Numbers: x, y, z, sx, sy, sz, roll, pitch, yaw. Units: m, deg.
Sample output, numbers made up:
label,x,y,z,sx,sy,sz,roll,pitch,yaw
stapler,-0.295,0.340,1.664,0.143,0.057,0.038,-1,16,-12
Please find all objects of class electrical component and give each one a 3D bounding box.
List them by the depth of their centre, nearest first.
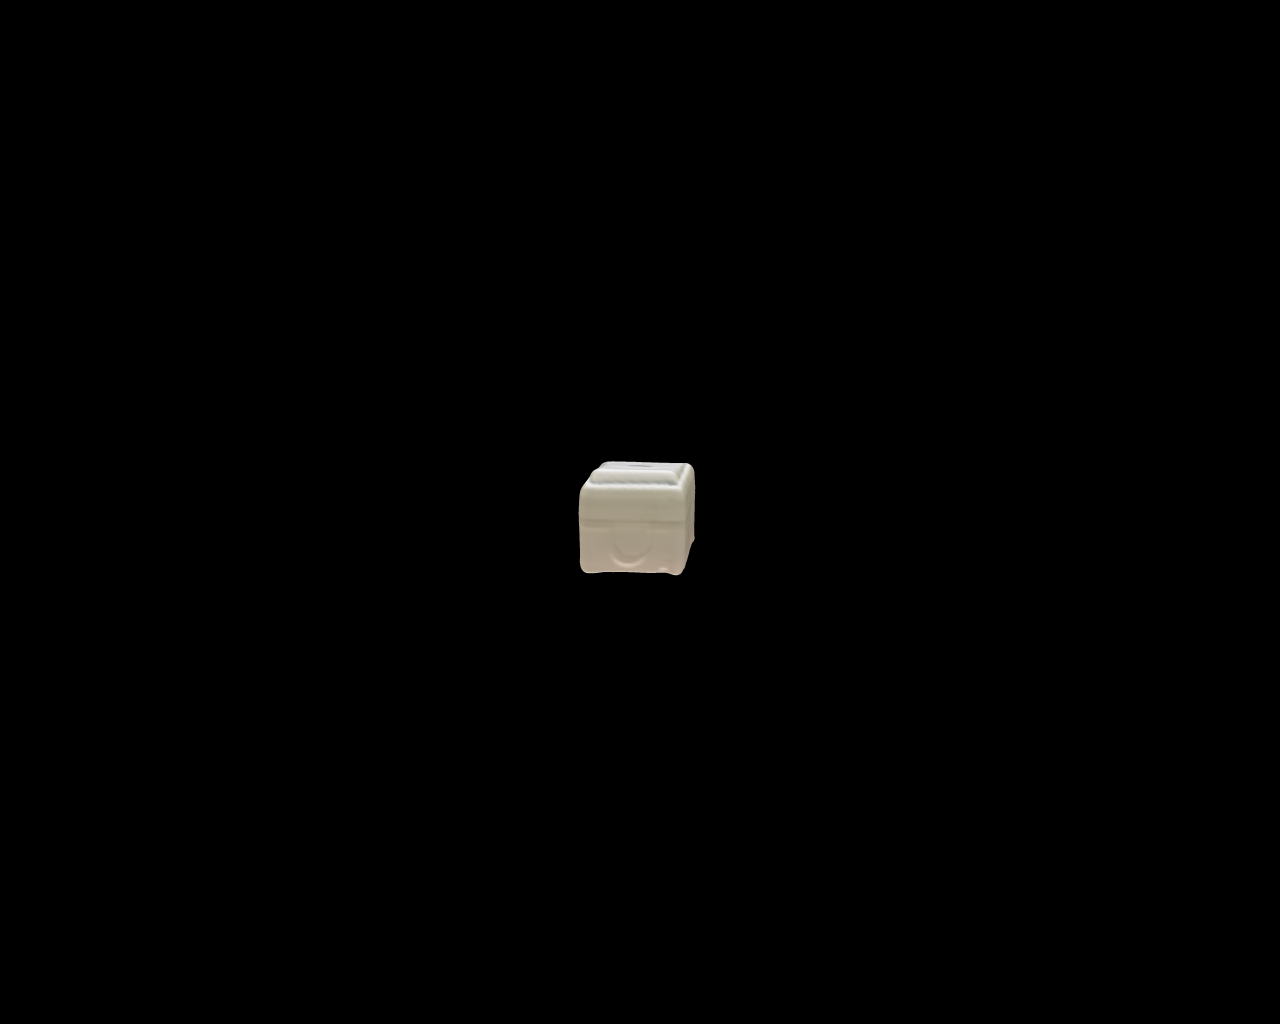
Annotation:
label,x,y,z,sx,sy,sz,roll,pitch,yaw
electrical component,0.001,-0.003,0.650,0.062,0.061,0.096,2,14,7
